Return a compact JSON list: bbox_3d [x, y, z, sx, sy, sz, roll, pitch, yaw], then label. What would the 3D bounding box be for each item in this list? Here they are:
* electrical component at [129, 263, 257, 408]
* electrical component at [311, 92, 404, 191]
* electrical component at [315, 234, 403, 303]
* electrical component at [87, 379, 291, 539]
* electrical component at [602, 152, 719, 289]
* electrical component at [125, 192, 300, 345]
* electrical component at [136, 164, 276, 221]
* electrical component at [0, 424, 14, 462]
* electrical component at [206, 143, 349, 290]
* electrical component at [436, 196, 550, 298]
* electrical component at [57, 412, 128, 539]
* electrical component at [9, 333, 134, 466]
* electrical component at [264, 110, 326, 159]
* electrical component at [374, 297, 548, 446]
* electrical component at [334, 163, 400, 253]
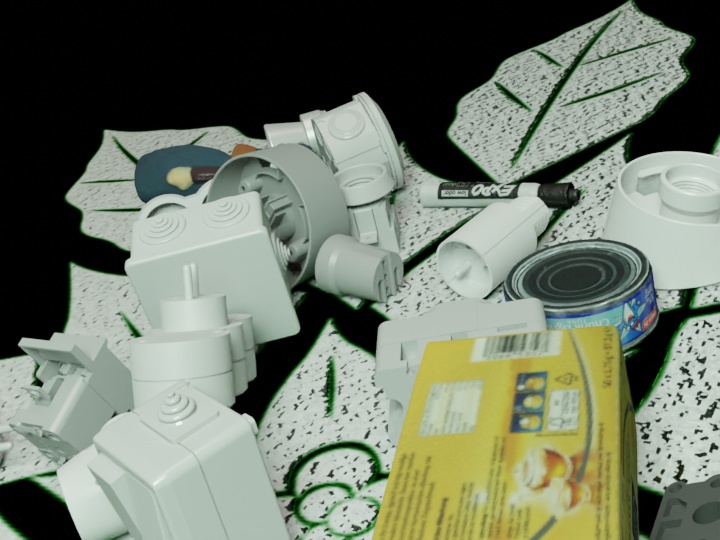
[{"bbox_3d":[-0.091,0.033,0.596,0.052,0.073,0.138,-4,3,2],"label":"electrical component"},{"bbox_3d":[-0.001,-0.094,0.842,0.051,0.080,0.080,-24,28,-6],"label":"electrical component"},{"bbox_3d":[0.000,0.000,0.707,0.046,0.040,0.040,15,39,34],"label":"electrical component"},{"bbox_3d":[-0.080,0.100,0.492,0.061,0.096,0.062,-32,32,-29],"label":"electrical component"},{"bbox_3d":[0.200,-0.029,0.661,0.099,0.064,0.099,-1,34,1],"label":"electrical component"},{"bbox_3d":[-0.092,0.004,0.680,0.100,0.099,0.048,-14,40,2],"label":"electrical component"},{"bbox_3d":[-0.102,-0.044,0.829,0.138,0.052,0.074,-18,3,-5],"label":"electrical component"},{"bbox_3d":[-0.235,0.102,0.623,0.079,0.044,0.077,-11,27,8],"label":"electrical component"},{"bbox_3d":[-0.057,-0.036,0.744,0.064,0.099,0.099,-27,29,-35],"label":"electrical component"},{"bbox_3d":[0.090,-0.020,0.693,0.043,0.043,0.081,12,37,41],"label":"electrical component"},{"bbox_3d":[-0.118,0.100,0.568,0.077,0.043,0.079,-22,28,-14],"label":"electrical component"},{"bbox_3d":[-0.162,0.075,0.612,0.042,0.081,0.063,4,55,32],"label":"electrical component"},{"bbox_3d":[-0.052,-0.112,0.939,0.055,0.045,0.045,-17,27,-4],"label":"electrical component"},{"bbox_3d":[0.056,0.051,0.567,0.089,0.050,0.055,-10,28,9],"label":"electrical component"},{"bbox_3d":[0.005,-0.043,0.766,0.048,0.055,0.066,-11,27,8],"label":"electrical component"}]
